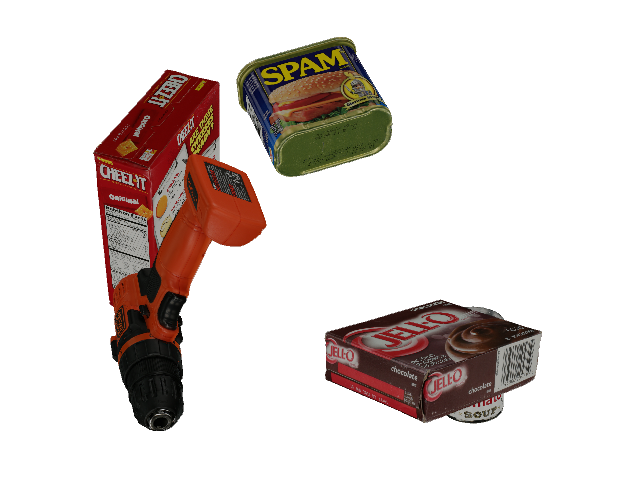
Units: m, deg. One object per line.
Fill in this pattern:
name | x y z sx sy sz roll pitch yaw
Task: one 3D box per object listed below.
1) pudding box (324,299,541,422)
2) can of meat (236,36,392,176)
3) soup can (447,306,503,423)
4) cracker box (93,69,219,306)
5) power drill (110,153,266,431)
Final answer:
pudding box | 0.072 0.074 0.688 0.113 0.039 0.090 -9 18 -41
can of meat | -0.004 -0.103 0.835 0.102 0.084 0.057 -18 -35 -12
soup can | 0.156 0.129 1.105 0.068 0.102 0.068 -3 22 1
cracker box | -0.169 -0.047 1.136 0.072 0.214 0.164 16 43 13
power drill | -0.113 0.038 0.869 0.057 0.188 0.184 20 25 -29
